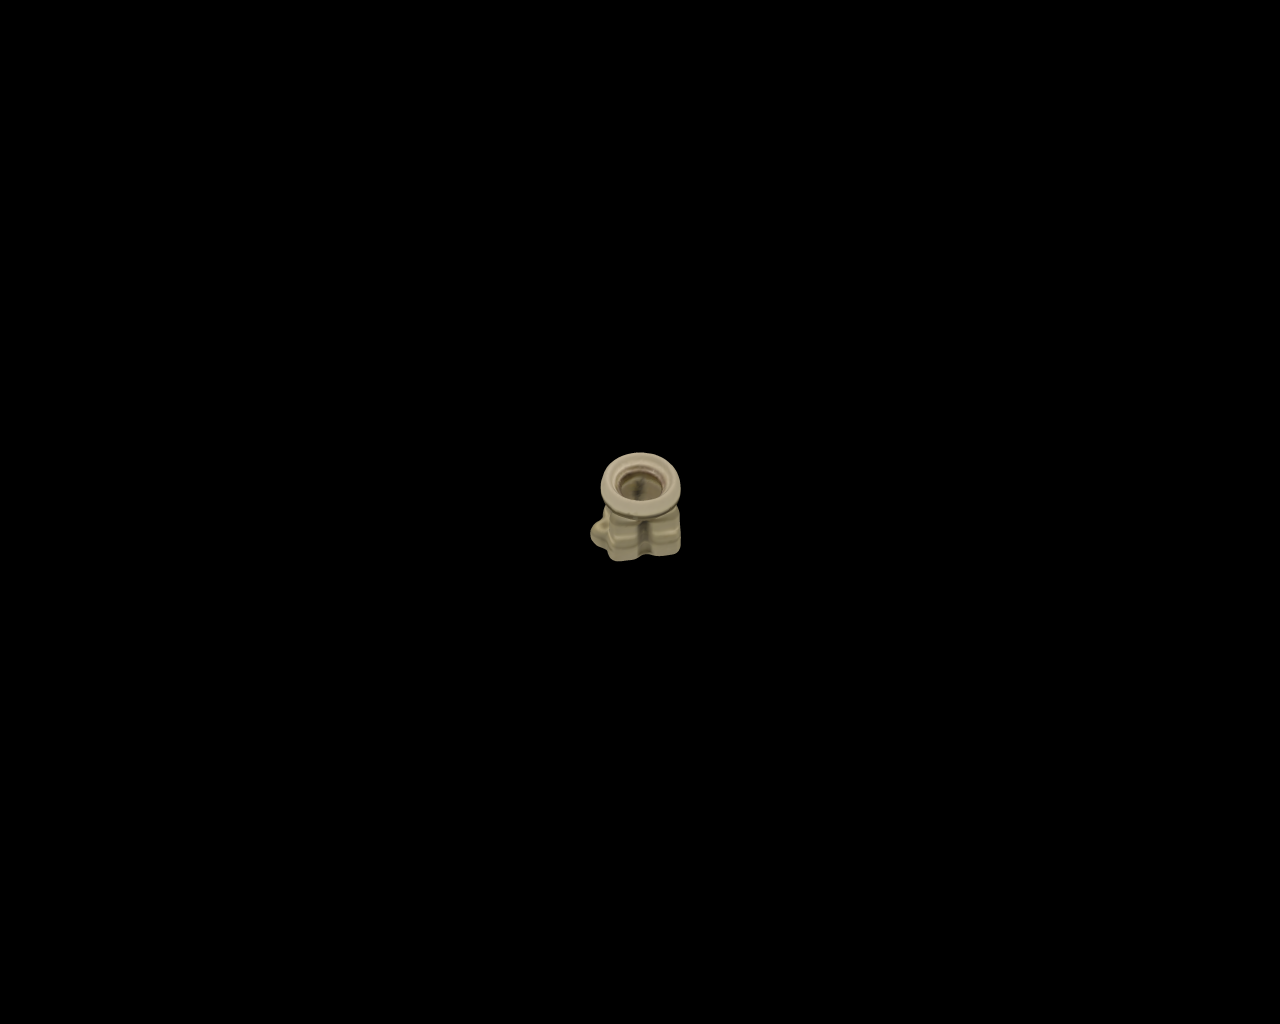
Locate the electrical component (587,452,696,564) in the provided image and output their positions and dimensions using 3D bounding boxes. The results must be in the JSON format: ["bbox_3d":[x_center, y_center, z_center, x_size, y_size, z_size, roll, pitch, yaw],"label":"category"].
[{"bbox_3d":[0.001,-0.003,0.650,0.066,0.048,0.055,-7,-40,-6],"label":"electrical component"}]
